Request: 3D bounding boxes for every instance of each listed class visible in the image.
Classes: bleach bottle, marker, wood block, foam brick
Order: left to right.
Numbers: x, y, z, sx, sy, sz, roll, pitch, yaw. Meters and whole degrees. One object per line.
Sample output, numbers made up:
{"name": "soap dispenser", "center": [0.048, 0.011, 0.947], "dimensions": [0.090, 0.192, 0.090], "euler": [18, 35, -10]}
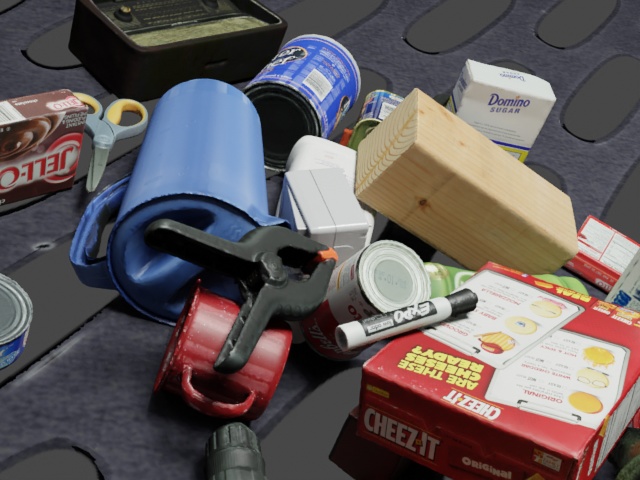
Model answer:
{"name": "bleach bottle", "center": [-0.006, 0.001, 0.988], "dimensions": [0.102, 0.068, 0.250], "euler": [20, 37, -1]}
{"name": "foam brick", "center": [0.053, 0.149, 0.831], "dimensions": [0.053, 0.051, 0.078], "euler": [34, 36, 19]}
{"name": "marker", "center": [0.067, 0.058, 0.788], "dimensions": [0.120, 0.020, 0.020], "euler": [-14, 48, -27]}
{"name": "wood block", "center": [0.144, -0.041, 1.040], "dimensions": [0.206, 0.091, 0.090], "euler": [32, 37, -21]}

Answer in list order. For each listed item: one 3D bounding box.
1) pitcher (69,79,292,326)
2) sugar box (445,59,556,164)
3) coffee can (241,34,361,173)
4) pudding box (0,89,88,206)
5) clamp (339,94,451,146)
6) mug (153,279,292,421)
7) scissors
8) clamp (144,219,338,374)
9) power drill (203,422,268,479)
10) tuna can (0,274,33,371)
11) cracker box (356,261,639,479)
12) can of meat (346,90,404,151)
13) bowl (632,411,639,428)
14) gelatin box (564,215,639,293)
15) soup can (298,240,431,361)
{"name": "pitcher", "center": [-0.118, -0.043, 0.943], "dimensions": [0.149, 0.145, 0.243], "euler": [25, 29, -18]}
{"name": "sugar box", "center": [0.164, -0.096, 1.108], "dimensions": [0.093, 0.176, 0.048], "euler": [12, 36, -13]}
{"name": "coffee can", "center": [-0.024, -0.148, 1.141], "dimensions": [0.103, 0.103, 0.140], "euler": [25, 35, 5]}
{"name": "pudding box", "center": [-0.262, -0.078, 0.930], "dimensions": [0.113, 0.090, 0.039], "euler": [-18, 49, -42]}
{"name": "clamp", "center": [0.110, -0.123, 1.238], "dimensions": [0.209, 0.036, 0.165], "euler": [0, 39, -27]}
{"name": "mug", "center": [-0.073, 0.093, 0.803], "dimensions": [0.081, 0.093, 0.117], "euler": [22, 24, -9]}
{"name": "scissors", "center": [-0.225, -0.100, 1.028], "dimensions": [0.096, 0.016, 0.201], "euler": [19, 28, 3]}
{"name": "clamp", "center": [-0.053, 0.021, 0.790], "dimensions": [0.120, 0.039, 0.171], "euler": [59, 33, 3]}
{"name": "power drill", "center": [0.010, 0.207, 0.729], "dimensions": [0.187, 0.057, 0.184], "euler": [8, 39, -16]}
{"name": "tuna can", "center": [-0.260, 0.060, 0.794], "dimensions": [0.086, 0.034, 0.086], "euler": [15, 35, -11]}
{"name": "cracker box", "center": [0.151, 0.105, 0.808], "dimensions": [0.164, 0.072, 0.213], "euler": [20, 31, 27]}
{"name": "can of meat", "center": [0.057, -0.097, 1.118], "dimensions": [0.057, 0.102, 0.084], "euler": [21, 33, -2]}
{"name": "bowl", "center": [0.328, 0.202, 0.905], "dimensions": [0.162, 0.055, 0.162], "euler": [15, 35, -11]}
{"name": "gelatin box", "center": [0.309, 0.018, 1.165], "dimensions": [0.073, 0.030, 0.089], "euler": [32, 36, 12]}
{"name": "soup can", "center": [0.035, 0.049, 0.851], "dimensions": [0.068, 0.102, 0.068], "euler": [13, 61, -24]}
